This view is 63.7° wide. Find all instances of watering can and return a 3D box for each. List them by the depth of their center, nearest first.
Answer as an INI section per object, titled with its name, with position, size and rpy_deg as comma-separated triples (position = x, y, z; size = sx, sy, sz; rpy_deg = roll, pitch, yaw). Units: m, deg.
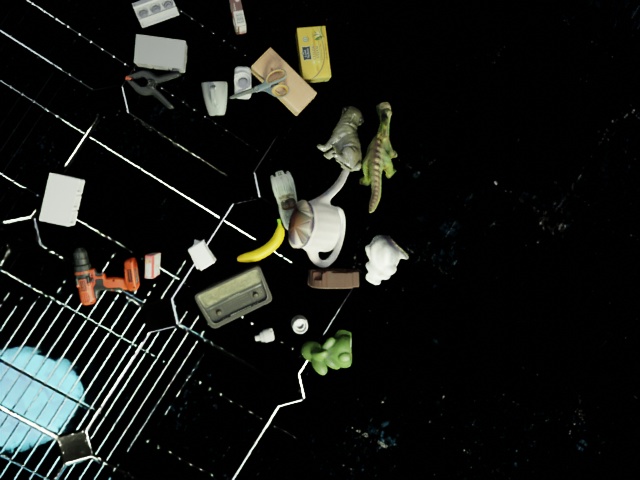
[watering can]
position = 0.005, -0.085, 1.685
size = 0.224, 0.104, 0.349
rpy_deg = 10, 86, -45

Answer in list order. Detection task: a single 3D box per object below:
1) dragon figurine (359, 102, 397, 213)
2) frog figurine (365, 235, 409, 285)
[dragon figurine]
position = 0.188, -0.299, 1.630
size = 0.122, 0.421, 0.237
rpy_deg = 3, 133, 7
[frog figurine]
position = 0.201, 0.066, 1.734
size = 0.159, 0.121, 0.139
rpy_deg = -45, 65, 5
